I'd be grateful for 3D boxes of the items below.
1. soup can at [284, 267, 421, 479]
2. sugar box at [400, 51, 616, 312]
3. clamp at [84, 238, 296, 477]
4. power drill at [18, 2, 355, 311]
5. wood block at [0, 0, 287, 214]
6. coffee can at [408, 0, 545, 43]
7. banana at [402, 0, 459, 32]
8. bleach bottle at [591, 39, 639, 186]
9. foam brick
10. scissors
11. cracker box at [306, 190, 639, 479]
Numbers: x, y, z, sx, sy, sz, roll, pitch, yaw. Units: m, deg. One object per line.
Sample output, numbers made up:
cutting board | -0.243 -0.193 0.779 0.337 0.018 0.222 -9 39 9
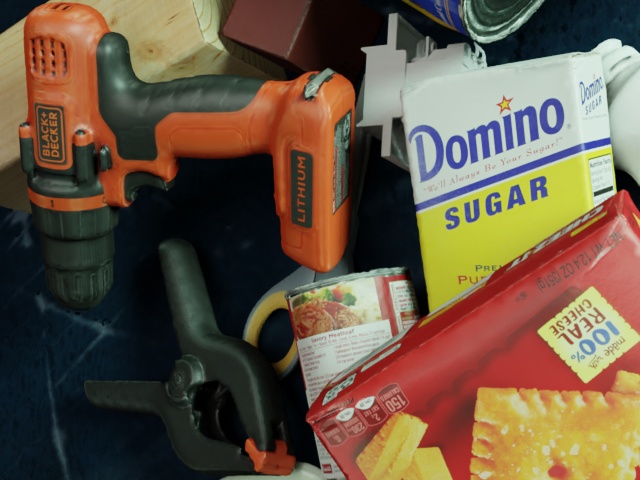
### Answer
soup can | 0.025 0.070 0.553 0.069 0.068 0.102 -16 81 27
sugar box | 0.097 0.004 0.517 0.094 0.048 0.176 -5 99 35
clamp | -0.070 0.074 0.629 0.172 0.039 0.120 25 99 40
power drill | -0.077 -0.033 0.594 0.188 0.057 0.184 8 116 13
wood block | -0.138 -0.102 0.684 0.206 0.090 0.090 -26 68 24
coffee can | 0.050 -0.176 0.533 0.140 0.102 0.103 36 99 26
banana | 0.019 -0.165 0.620 0.198 0.069 0.037 25 138 21
bleach bottle | 0.202 0.002 0.478 0.103 0.068 0.251 -46 60 13
foam brick | -0.009 -0.124 0.619 0.051 0.078 0.053 27 95 30
scissors | -0.004 0.001 0.628 0.096 0.016 0.202 -8 76 30
cracker box | 0.120 0.113 0.454 0.164 0.072 0.214 -35 89 21
